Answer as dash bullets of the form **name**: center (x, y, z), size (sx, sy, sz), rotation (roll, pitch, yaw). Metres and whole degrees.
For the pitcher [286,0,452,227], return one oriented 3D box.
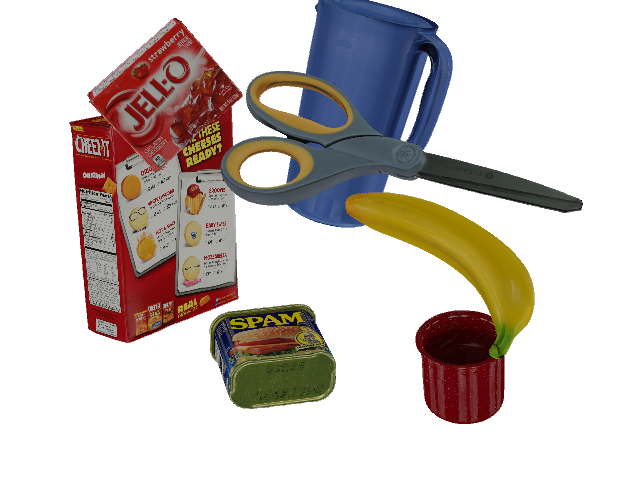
- **pitcher**: center (0.044, -0.138, 1.175), size (0.145, 0.243, 0.149), rotation (11, 20, -9)

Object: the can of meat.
- **can of meat**: center (-0.043, 0.105, 0.965), size (0.102, 0.057, 0.084), rotation (-5, 27, -14)

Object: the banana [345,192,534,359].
- **banana**: center (0.097, 0.009, 0.789), size (0.069, 0.037, 0.198), rotation (-15, 40, -28)

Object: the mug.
- **mug**: center (0.148, 0.123, 1.083), size (0.093, 0.081, 0.117), rotation (9, 35, 23)

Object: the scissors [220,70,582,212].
- **scissors**: center (0.029, -0.033, 0.579), size (0.202, 0.096, 0.016), rotation (31, -21, 25)

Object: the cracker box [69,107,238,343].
- **cracker box**: center (-0.163, -0.025, 1.072), size (0.072, 0.214, 0.163), rotation (10, 20, 37)

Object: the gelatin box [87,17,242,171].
- **gelatin box**: center (-0.114, -0.107, 0.787), size (0.089, 0.073, 0.030), rotation (-41, 24, 0)
